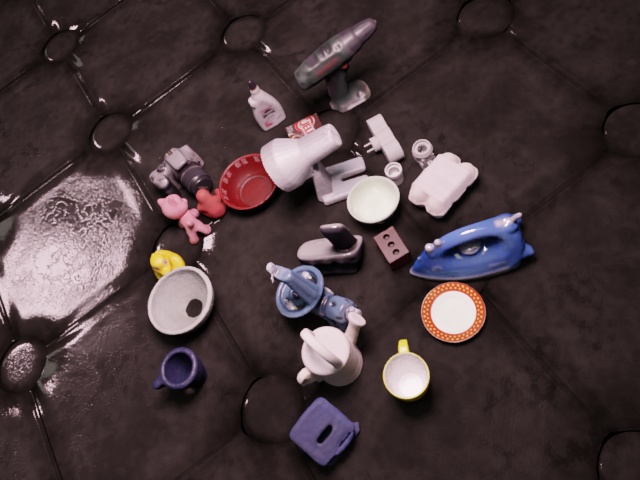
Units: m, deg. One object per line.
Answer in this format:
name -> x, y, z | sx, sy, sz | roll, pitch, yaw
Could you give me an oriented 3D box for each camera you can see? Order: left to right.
camera -> -0.359, -0.167, 1.503 | 0.143, 0.101, 0.136 | -44, 61, -5

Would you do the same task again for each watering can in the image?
watering can -> 0.019, 0.218, 1.145 | 0.100, 0.194, 0.173 | 19, 73, 25

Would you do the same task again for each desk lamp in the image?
desk lamp -> -0.009, -0.175, 1.326 | 0.203, 0.214, 0.118 | -19, 62, 9

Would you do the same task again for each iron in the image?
iron -> 0.300, 0.010, 1.179 | 0.258, 0.142, 0.118 | -18, 62, 10

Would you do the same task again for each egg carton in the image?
egg carton -> 0.276, -0.125, 1.291 | 0.107, 0.069, 0.150 | 37, 82, 29

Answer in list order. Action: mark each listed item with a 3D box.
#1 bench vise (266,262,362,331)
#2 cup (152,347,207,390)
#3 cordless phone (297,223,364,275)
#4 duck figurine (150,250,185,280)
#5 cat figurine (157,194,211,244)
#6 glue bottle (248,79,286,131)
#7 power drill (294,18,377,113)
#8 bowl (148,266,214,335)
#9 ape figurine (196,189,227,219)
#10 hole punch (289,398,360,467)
bench vise -> -0.014, 0.103, 1.195 | 0.207, 0.220, 0.121 | 2, 67, 19
cup -> -0.304, 0.301, 1.271 | 0.118, 0.095, 0.091 | -36, 60, 0
cordless phone -> 0.011, 0.004, 1.252 | 0.147, 0.185, 0.094 | -9, 64, 15
duck figurine -> -0.387, 0.059, 1.416 | 0.077, 0.086, 0.104 | -40, 60, -2
cat figurine -> -0.349, -0.065, 1.443 | 0.067, 0.118, 0.127 | -42, 60, -4
glue bottle -> -0.150, -0.355, 1.480 | 0.078, 0.173, 0.037 | -35, 60, 0
power drill -> 0.057, -0.422, 1.422 | 0.229, 0.209, 0.075 | -29, 60, 4
bowl -> -0.316, 0.152, 1.356 | 0.167, 0.075, 0.167 | -7, 64, 15
ape figurine -> -0.281, -0.099, 1.451 | 0.077, 0.092, 0.076 | -25, 61, 6
hole punch -> 0.011, 0.380, 1.133 | 0.100, 0.091, 0.109 | 35, 81, 28
